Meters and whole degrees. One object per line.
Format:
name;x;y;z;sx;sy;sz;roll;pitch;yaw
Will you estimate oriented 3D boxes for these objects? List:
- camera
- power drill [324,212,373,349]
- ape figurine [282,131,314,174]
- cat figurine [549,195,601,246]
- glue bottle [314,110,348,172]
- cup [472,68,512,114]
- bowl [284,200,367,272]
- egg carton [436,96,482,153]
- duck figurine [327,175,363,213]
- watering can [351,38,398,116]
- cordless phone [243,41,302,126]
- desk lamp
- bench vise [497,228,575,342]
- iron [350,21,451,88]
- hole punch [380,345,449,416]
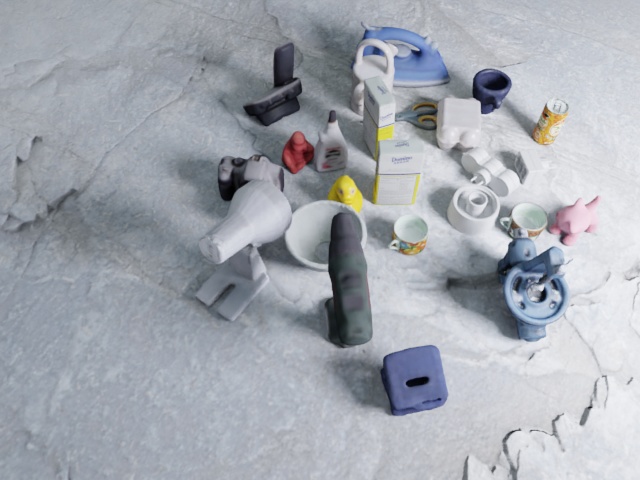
camera;-0.157;-0.111;1.231;0.143;0.101;0.137;8;57;5
power drill;0.048;0.095;1.030;0.075;0.208;0.229;-6;57;-4
ape figurine;-0.051;-0.208;1.301;0.078;0.092;0.076;-7;57;-4
cat figurine;0.533;-0.048;1.181;0.128;0.118;0.067;-32;62;-19
glue bottle;0.025;-0.220;1.260;0.078;0.173;0.037;-15;57;-9
cup;0.412;-0.343;1.390;0.091;0.095;0.117;-4;57;-3
bowl;0.011;0.004;1.170;0.167;0.075;0.167;0;56;0
egg carton;0.330;-0.277;1.361;0.107;0.069;0.150;6;57;4
duck figurine;0.055;-0.104;1.235;0.077;0.086;0.104;-3;56;-2
watering can;0.128;-0.402;1.369;0.101;0.194;0.173;8;57;6
cordless phone;-0.115;-0.378;1.357;0.148;0.185;0.094;-37;64;-22
desk lamp;-0.147;0.016;1.079;0.117;0.214;0.203;29;61;18
bench vise;0.383;0.057;1.049;0.121;0.220;0.207;-16;58;-10
iron;0.213;-0.476;1.449;0.258;0.141;0.118;10;57;7
hole punch;0.167;0.246;1.001;0.109;0.091;0.101;-11;57;-7
